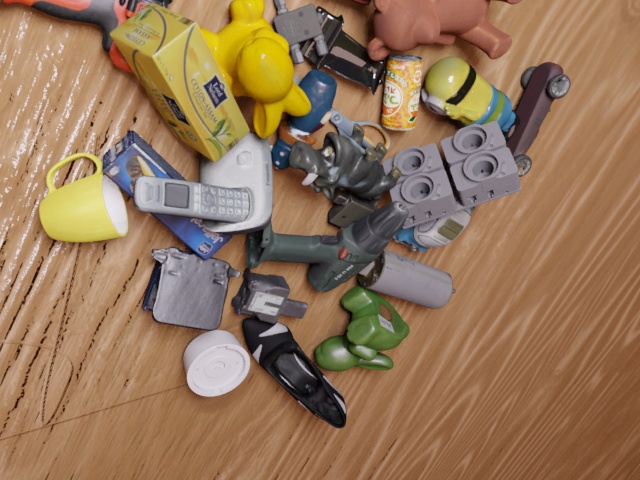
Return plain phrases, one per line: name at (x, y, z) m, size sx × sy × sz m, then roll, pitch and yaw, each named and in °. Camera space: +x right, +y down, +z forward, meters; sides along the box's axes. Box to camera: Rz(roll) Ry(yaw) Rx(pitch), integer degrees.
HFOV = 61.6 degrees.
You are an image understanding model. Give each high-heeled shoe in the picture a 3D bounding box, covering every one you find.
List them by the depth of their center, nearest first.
high-heeled shoe at (-0.044, 0.238, 0.946) m, size 0.086 × 0.145 × 0.248 m, roll -43°, pitch 126°, yaw 3°

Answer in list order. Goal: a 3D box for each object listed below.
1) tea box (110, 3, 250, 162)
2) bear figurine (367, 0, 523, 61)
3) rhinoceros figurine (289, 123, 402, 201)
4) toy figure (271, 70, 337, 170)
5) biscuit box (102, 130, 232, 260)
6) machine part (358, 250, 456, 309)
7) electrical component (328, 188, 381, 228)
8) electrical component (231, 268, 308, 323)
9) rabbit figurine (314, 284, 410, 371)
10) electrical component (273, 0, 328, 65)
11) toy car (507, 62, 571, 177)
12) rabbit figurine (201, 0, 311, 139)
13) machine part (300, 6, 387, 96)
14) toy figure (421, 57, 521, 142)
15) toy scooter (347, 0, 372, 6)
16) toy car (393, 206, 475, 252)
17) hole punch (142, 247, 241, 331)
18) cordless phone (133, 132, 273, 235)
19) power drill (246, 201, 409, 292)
tea box at (-0.165, -0.186, 0.654) m, size 0.068 × 0.098 × 0.169 m, roll -45°, pitch 144°, yaw -16°
bear figurine at (0.167, -0.302, 0.733) m, size 0.196 × 0.132 × 0.120 m, roll -30°, pitch 144°, yaw -30°
rhinoceros figurine at (0.035, -0.109, 0.788) m, size 0.112 × 0.073 × 0.190 m, roll -40°, pitch 148°, yaw 28°
toy figure at (-0.025, -0.168, 0.779) m, size 0.058 × 0.064 × 0.154 m, roll -5°, pitch 138°, yaw -41°
biscuit box at (-0.212, -0.059, 0.766) m, size 0.059 × 0.063 × 0.202 m, roll -41°, pitch 124°, yaw 4°
machine part at (0.157, 0.071, 0.979) m, size 0.243 × 0.079 × 0.079 m, roll 20°, pitch 107°, yaw -29°
electrical component at (0.058, -0.056, 0.892) m, size 0.102 × 0.045 × 0.078 m, roll 18°, pitch 137°, yaw -26°
electrical component at (-0.082, 0.099, 0.913) m, size 0.119 × 0.048 × 0.074 m, roll 12°, pitch 112°, yaw -28°
rabbit figurine at (0.070, 0.183, 1.003) m, size 0.159 × 0.121 × 0.170 m, roll 28°, pitch 122°, yaw -39°
electrical component at (-0.027, -0.289, 0.725) m, size 0.063 × 0.021 × 0.094 m, roll -18°, pitch 106°, yaw 9°
toy car at (0.351, -0.196, 0.905) m, size 0.053 × 0.089 × 0.202 m, roll 10°, pitch 111°, yaw -23°
rabbit figurine at (-0.083, -0.209, 0.673) m, size 0.122 × 0.173 × 0.162 m, roll -31°, pitch 119°, yaw -8°
machine part at (0.037, -0.265, 0.769) m, size 0.139 × 0.039 × 0.084 m, roll 29°, pitch 99°, yaw -23°
toy figure at (0.242, -0.222, 0.855) m, size 0.180 × 0.082 × 0.089 m, roll 17°, pitch 98°, yaw -24°
toy scooter at (0.018, -0.389, 0.676) m, size 0.135 × 0.075 × 0.183 m, roll -15°, pitch 118°, yaw -14°
toy car at (0.200, -0.044, 0.920) m, size 0.109 × 0.103 × 0.161 m, roll 28°, pitch 101°, yaw -31°
hole punch at (-0.208, 0.075, 0.838) m, size 0.142 × 0.092 × 0.115 m, roll 16°, pitch 81°, yaw -26°
cordless phone at (-0.157, -0.083, 0.723) m, size 0.184 × 0.089 × 0.146 m, roll 7°, pitch 70°, yaw -32°
power drill at (-0.002, -0.003, 0.832) m, size 0.207 × 0.086 × 0.232 m, roll 4°, pitch 146°, yaw -25°
